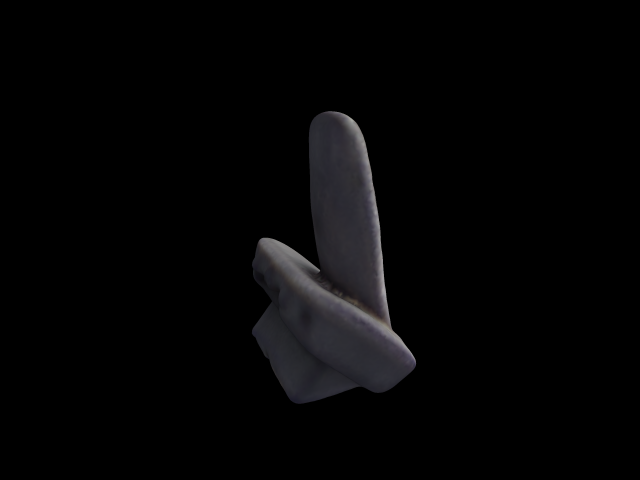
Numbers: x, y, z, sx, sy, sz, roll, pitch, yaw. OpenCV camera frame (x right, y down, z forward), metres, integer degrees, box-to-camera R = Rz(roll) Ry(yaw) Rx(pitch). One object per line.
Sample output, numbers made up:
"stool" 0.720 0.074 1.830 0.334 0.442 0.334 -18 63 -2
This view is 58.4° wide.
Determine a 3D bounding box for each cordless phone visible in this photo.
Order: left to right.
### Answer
"cordless phone" 0.004 0.001 0.400 0.094 0.185 0.147 -8 19 -24
